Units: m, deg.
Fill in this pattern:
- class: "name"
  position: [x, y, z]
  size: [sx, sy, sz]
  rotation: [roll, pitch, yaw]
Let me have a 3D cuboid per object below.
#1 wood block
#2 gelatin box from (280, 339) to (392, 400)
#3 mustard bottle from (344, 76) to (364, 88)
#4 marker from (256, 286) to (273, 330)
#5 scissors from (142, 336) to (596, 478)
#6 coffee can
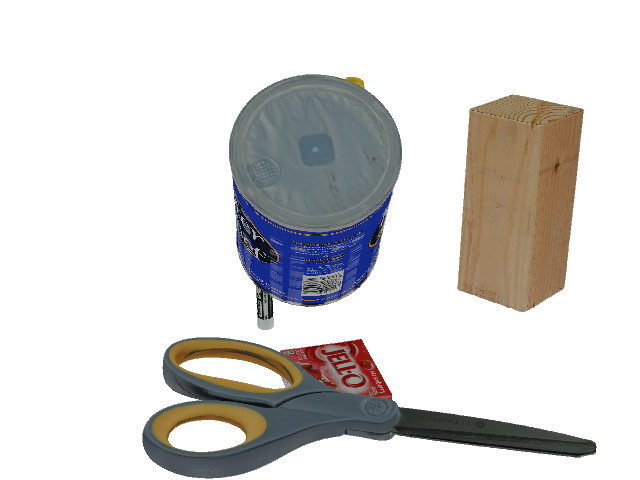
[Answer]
- class: "wood block"
  position: [0.213, -0.041, 1.147]
  size: [0.090, 0.206, 0.090]
  rotation: [19, 28, 37]
- class: "gelatin box"
  position: [0.011, 0.117, 0.870]
  size: [0.073, 0.030, 0.089]
  rotation: [-7, 28, -12]
- class: "mustard bottle"
  position: [0.015, -0.060, 0.994]
  size: [0.096, 0.192, 0.058]
  rotation: [8, 28, -5]
- class: "marker"
  position: [-0.064, 0.048, 1.204]
  size: [0.020, 0.121, 0.020]
  rotation: [0, 32, 0]
- class: "scissors"
  position: [0.010, 0.087, 0.468]
  size: [0.202, 0.016, 0.096]
  rotation: [15, 34, 22]
- class: "coffee can"
  position: [-0.006, -0.028, 0.692]
  size: [0.103, 0.103, 0.140]
  rotation: [0, -22, -2]
